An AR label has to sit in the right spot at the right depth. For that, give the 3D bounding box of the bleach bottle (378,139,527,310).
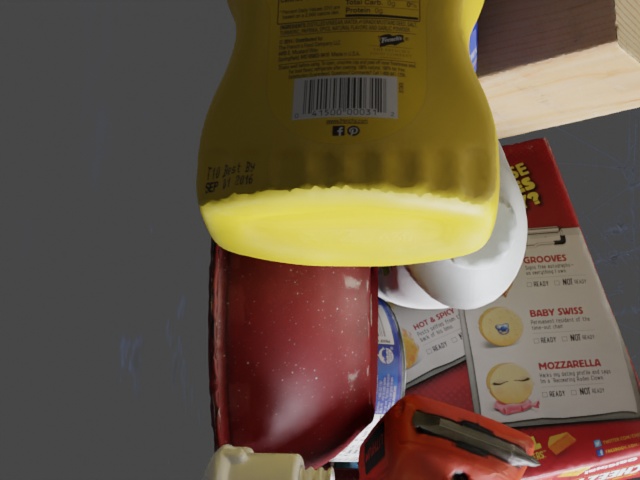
[{"bbox_3d":[0.053,-0.006,0.506,0.251,0.068,0.102,-117,-161,-85],"label":"bleach bottle"}]

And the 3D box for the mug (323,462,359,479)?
[{"bbox_3d":[0.029,0.178,0.689,0.093,0.081,0.117,82,10,-57],"label":"mug"}]

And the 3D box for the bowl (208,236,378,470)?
[{"bbox_3d":[-0.005,0.028,0.435,0.162,0.055,0.162,0,90,-85],"label":"bowl"}]

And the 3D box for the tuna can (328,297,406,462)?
[{"bbox_3d":[0.010,0.068,0.533,0.086,0.033,0.086,-175,-90,-68],"label":"tuna can"}]

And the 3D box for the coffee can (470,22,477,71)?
[{"bbox_3d":[0.027,-0.143,0.515,0.102,0.103,0.140,-83,172,-55],"label":"coffee can"}]

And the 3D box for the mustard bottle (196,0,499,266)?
[{"bbox_3d":[0.012,-0.087,0.380,0.058,0.096,0.191,77,13,-63],"label":"mustard bottle"}]

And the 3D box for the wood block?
[{"bbox_3d":[0.093,-0.114,0.623,0.090,0.207,0.091,19,67,-48],"label":"wood block"}]

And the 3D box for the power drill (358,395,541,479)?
[{"bbox_3d":[0.022,0.166,0.415,0.185,0.057,0.187,118,-9,-64],"label":"power drill"}]

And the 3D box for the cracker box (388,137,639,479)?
[{"bbox_3d":[0.092,0.056,0.661,0.072,0.164,0.214,83,-7,-62],"label":"cracker box"}]
